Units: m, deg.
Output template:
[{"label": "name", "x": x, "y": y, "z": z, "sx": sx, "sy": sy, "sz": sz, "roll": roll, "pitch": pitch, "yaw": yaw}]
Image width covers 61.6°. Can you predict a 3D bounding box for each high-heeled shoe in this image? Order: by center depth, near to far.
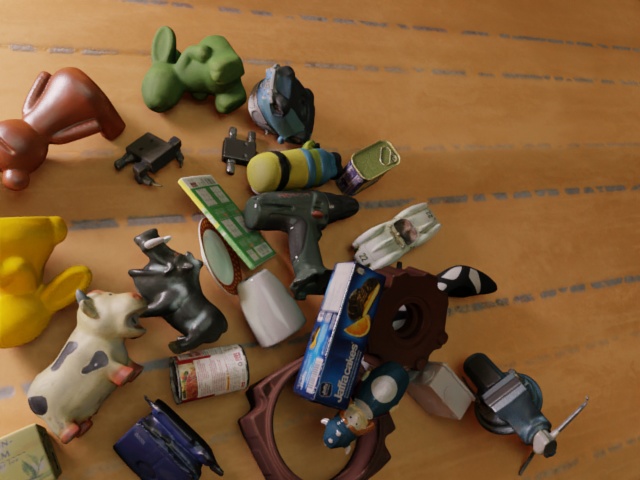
[{"label": "high-heeled shoe", "x": 0.220, "y": 0.120, "z": 0.971, "sx": 0.249, "sy": 0.086, "sz": 0.145, "roll": 10, "pitch": 71, "yaw": -16}]

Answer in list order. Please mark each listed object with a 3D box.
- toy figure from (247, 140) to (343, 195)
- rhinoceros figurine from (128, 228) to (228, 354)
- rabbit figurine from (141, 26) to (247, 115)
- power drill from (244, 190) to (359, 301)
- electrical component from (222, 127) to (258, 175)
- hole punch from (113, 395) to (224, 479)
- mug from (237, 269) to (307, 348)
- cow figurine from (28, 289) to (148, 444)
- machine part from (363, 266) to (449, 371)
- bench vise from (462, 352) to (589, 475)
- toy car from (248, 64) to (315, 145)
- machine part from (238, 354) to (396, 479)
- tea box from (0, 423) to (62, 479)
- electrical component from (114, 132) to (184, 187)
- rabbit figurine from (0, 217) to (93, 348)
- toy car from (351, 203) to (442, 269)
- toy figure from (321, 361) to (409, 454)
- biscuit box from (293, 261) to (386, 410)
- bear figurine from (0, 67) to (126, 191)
[{"label": "toy figure", "x": -0.043, "y": -0.127, "z": 0.947, "sx": 0.180, "sy": 0.089, "sz": 0.082, "roll": -11, "pitch": 66, "yaw": -24}, {"label": "rhinoceros figurine", "x": -0.211, "y": 0.073, "z": 0.779, "sx": 0.112, "sy": 0.073, "sz": 0.190, "roll": -36, "pitch": 90, "yaw": 1}, {"label": "rabbit figurine", "x": -0.231, "y": -0.288, "z": 0.920, "sx": 0.170, "sy": 0.121, "sz": 0.159, "roll": -26, "pitch": 77, "yaw": -14}, {"label": "power drill", "x": -0.002, "y": -0.003, "z": 0.895, "sx": 0.232, "sy": 0.086, "sz": 0.207, "roll": 3, "pitch": 55, "yaw": -31}, {"label": "electrical component", "x": -0.141, "y": -0.155, "z": 0.954, "sx": 0.063, "sy": 0.021, "sz": 0.094, "roll": 9, "pitch": 66, "yaw": -20}, {"label": "hole punch", "x": -0.206, "y": 0.277, "z": 0.704, "sx": 0.142, "sy": 0.116, "sz": 0.092, "roll": 47, "pitch": 68, "yaw": 0}, {"label": "mug", "x": -0.076, "y": 0.097, "z": 0.843, "sx": 0.107, "sy": 0.081, "sz": 0.109, "roll": 60, "pitch": 29, "yaw": -6}, {"label": "cow figurine", "x": -0.301, "y": 0.150, "z": 0.706, "sx": 0.127, "sy": 0.085, "sz": 0.195, "roll": 40, "pitch": 83, "yaw": 0}, {"label": "machine part", "x": 0.131, "y": 0.126, "z": 0.862, "sx": 0.179, "sy": 0.056, "sz": 0.179, "roll": -4, "pitch": 98, "yaw": -29}, {"label": "bench vise", "x": 0.341, "y": 0.296, "z": 0.898, "sx": 0.129, "sy": 0.224, "sz": 0.240, "roll": -43, "pitch": 117, "yaw": -9}, {"label": "toy car", "x": -0.076, "y": -0.236, "z": 0.965, "sx": 0.103, "sy": 0.161, "sz": 0.109, "roll": -2, "pitch": 72, "yaw": 23}, {"label": "machine part", "x": -0.002, "y": 0.276, "z": 0.805, "sx": 0.201, "sy": 0.087, "sz": 0.201, "roll": -24, "pitch": 80, "yaw": -31}, {"label": "tea box", "x": -0.355, "y": 0.261, "z": 0.609, "sx": 0.098, "sy": 0.169, "sz": 0.068, "roll": -21, "pitch": 79, "yaw": -30}, {"label": "electrical component", "x": -0.272, "y": -0.132, "z": 0.878, "sx": 0.078, "sy": 0.045, "sz": 0.102, "roll": 23, "pitch": 55, "yaw": 19}, {"label": "rabbit figurine", "x": -0.399, "y": 0.056, "z": 0.723, "sx": 0.162, "sy": 0.122, "sz": 0.173, "roll": 0, "pitch": 83, "yaw": -34}, {"label": "toy car", "x": 0.142, "y": -0.005, "z": 0.997, "sx": 0.202, "sy": 0.056, "sz": 0.073, "roll": -29, "pitch": 83, "yaw": -30}, {"label": "toy figure", "x": 0.064, "y": 0.236, "z": 0.770, "sx": 0.064, "sy": 0.057, "sz": 0.154, "roll": 30, "pitch": 54, "yaw": 35}, {"label": "biscuit box", "x": 0.030, "y": 0.134, "z": 0.768, "sx": 0.063, "sy": 0.059, "sz": 0.202, "roll": 26, "pitch": 74, "yaw": -25}, {"label": "bear figurine", "x": -0.407, "y": -0.162, "z": 0.806, "sx": 0.120, "sy": 0.132, "sz": 0.196, "roll": 40, "pitch": 78, "yaw": -3}]
